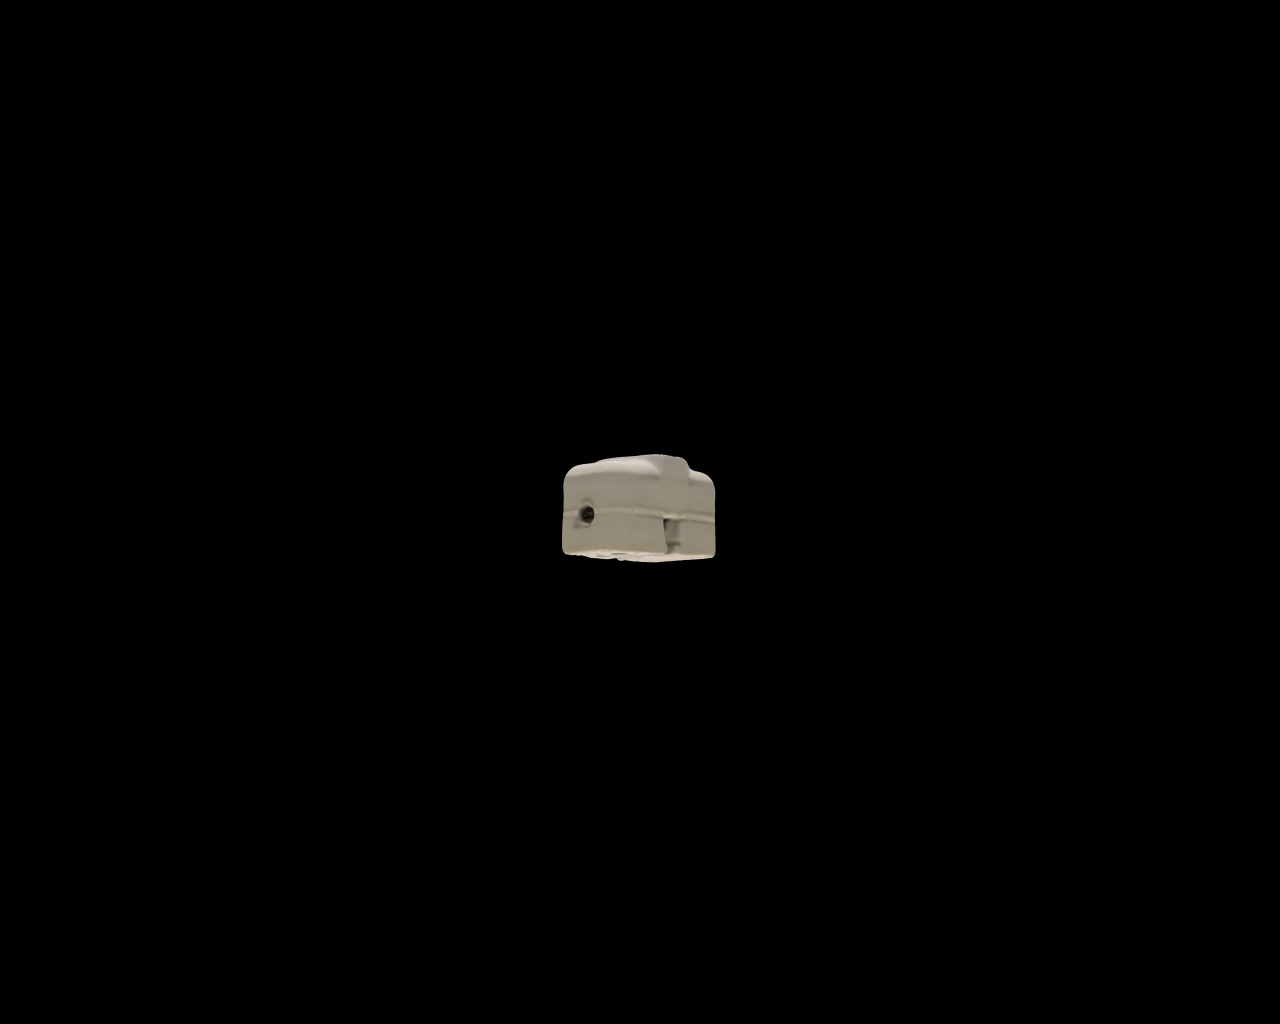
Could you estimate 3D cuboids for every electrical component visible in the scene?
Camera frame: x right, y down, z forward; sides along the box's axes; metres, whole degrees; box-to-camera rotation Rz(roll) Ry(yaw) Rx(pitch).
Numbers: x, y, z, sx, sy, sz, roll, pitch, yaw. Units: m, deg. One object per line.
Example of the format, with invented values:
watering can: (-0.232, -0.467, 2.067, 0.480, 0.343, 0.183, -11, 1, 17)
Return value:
electrical component: (0.001, -0.003, 0.650, 0.053, 0.059, 0.095, -6, -9, 43)
